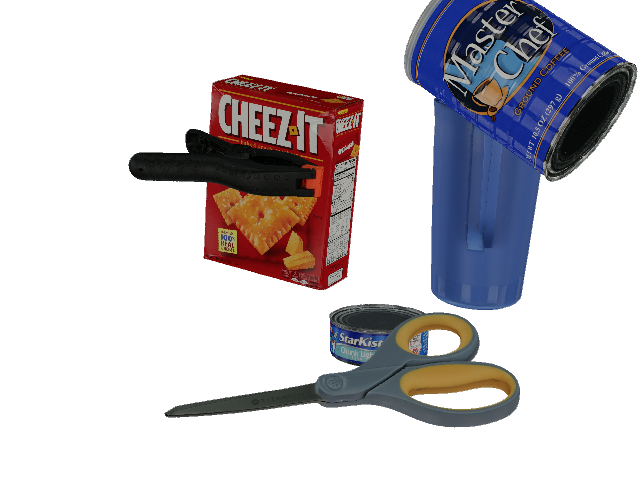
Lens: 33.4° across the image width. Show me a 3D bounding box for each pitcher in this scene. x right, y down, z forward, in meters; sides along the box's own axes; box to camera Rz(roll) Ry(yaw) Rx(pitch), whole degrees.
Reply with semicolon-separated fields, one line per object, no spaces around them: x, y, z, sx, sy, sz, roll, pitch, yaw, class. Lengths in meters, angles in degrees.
0.188;-0.045;1.236;0.149;0.243;0.145;-7;17;-33;pitcher

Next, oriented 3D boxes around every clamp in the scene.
-0.084;-0.066;0.969;0.172;0.039;0.120;13;28;28;clamp

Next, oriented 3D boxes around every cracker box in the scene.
-0.046;-0.066;1.208;0.164;0.214;0.072;15;23;26;cracker box

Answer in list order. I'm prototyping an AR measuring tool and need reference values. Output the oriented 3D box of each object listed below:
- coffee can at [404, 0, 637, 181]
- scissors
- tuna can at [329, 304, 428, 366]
0.148;-0.126;0.800;0.140;0.103;0.102;40;19;23;coffee can
0.015;0.075;0.629;0.201;0.016;0.096;3;37;0;scissors
0.050;0.081;0.914;0.086;0.034;0.086;1;11;0;tuna can
